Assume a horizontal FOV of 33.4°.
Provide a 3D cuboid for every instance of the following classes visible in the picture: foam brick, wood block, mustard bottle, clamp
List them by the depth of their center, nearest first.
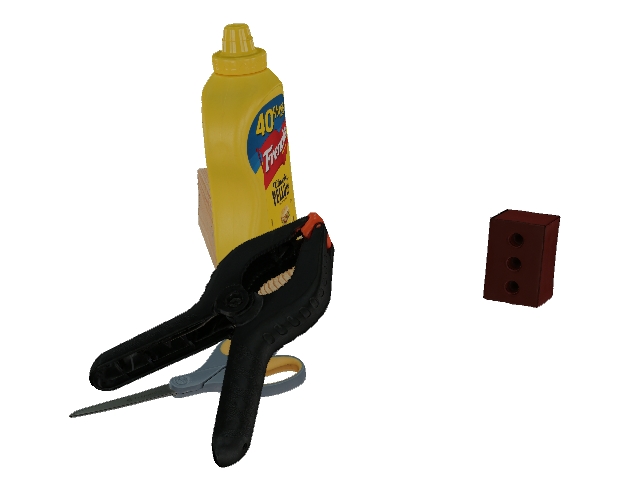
[{"bbox_3d":[-0.043,0.055,0.636,0.120,0.171,0.039,36,-20,33],"label":"clamp"},{"bbox_3d":[-0.056,-0.071,0.825,0.058,0.192,0.096,4,24,21],"label":"mustard bottle"},{"bbox_3d":[0.181,0.015,0.962,0.053,0.078,0.051,9,16,26],"label":"foam brick"},{"bbox_3d":[-0.092,-0.012,1.332,0.090,0.090,0.206,-6,29,-15],"label":"wood block"}]

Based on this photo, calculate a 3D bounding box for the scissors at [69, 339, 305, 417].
[{"bbox_3d":[-0.114,0.115,0.931,0.201,0.016,0.096,-5,29,-7],"label":"scissors"}]
